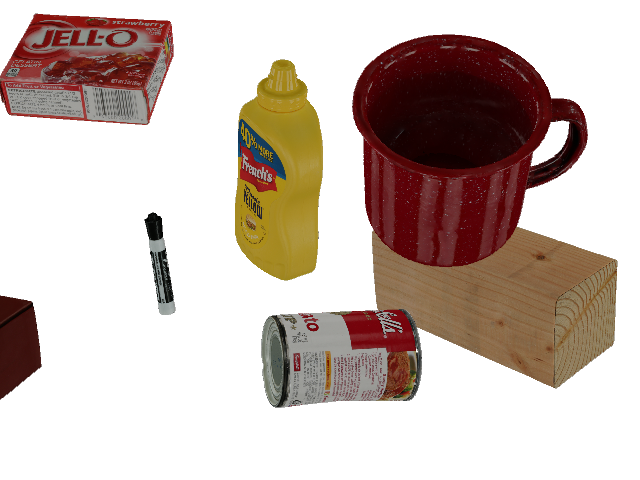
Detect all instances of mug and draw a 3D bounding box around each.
[{"bbox_3d":[0.074,-0.043,0.530,0.117,0.093,0.081,-11,-37,-5],"label":"mug"}]

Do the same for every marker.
[{"bbox_3d":[-0.178,0.026,1.186,0.020,0.121,0.020,-4,25,2],"label":"marker"}]

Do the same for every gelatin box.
[{"bbox_3d":[-0.139,-0.105,0.644,0.089,0.030,0.073,5,43,5],"label":"gelatin box"}]

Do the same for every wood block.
[{"bbox_3d":[0.152,0.041,0.965,0.090,0.090,0.206,-27,34,-36],"label":"wood block"}]

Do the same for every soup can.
[{"bbox_3d":[0.014,0.085,0.773,0.102,0.068,0.069,-1,0,-17],"label":"soup can"}]

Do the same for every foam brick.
[{"bbox_3d":[-0.233,0.076,0.715,0.053,0.051,0.078,9,28,24],"label":"foam brick"}]

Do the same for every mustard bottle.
[{"bbox_3d":[-0.036,-0.065,0.910,0.058,0.192,0.096,-17,43,-27],"label":"mustard bottle"}]
